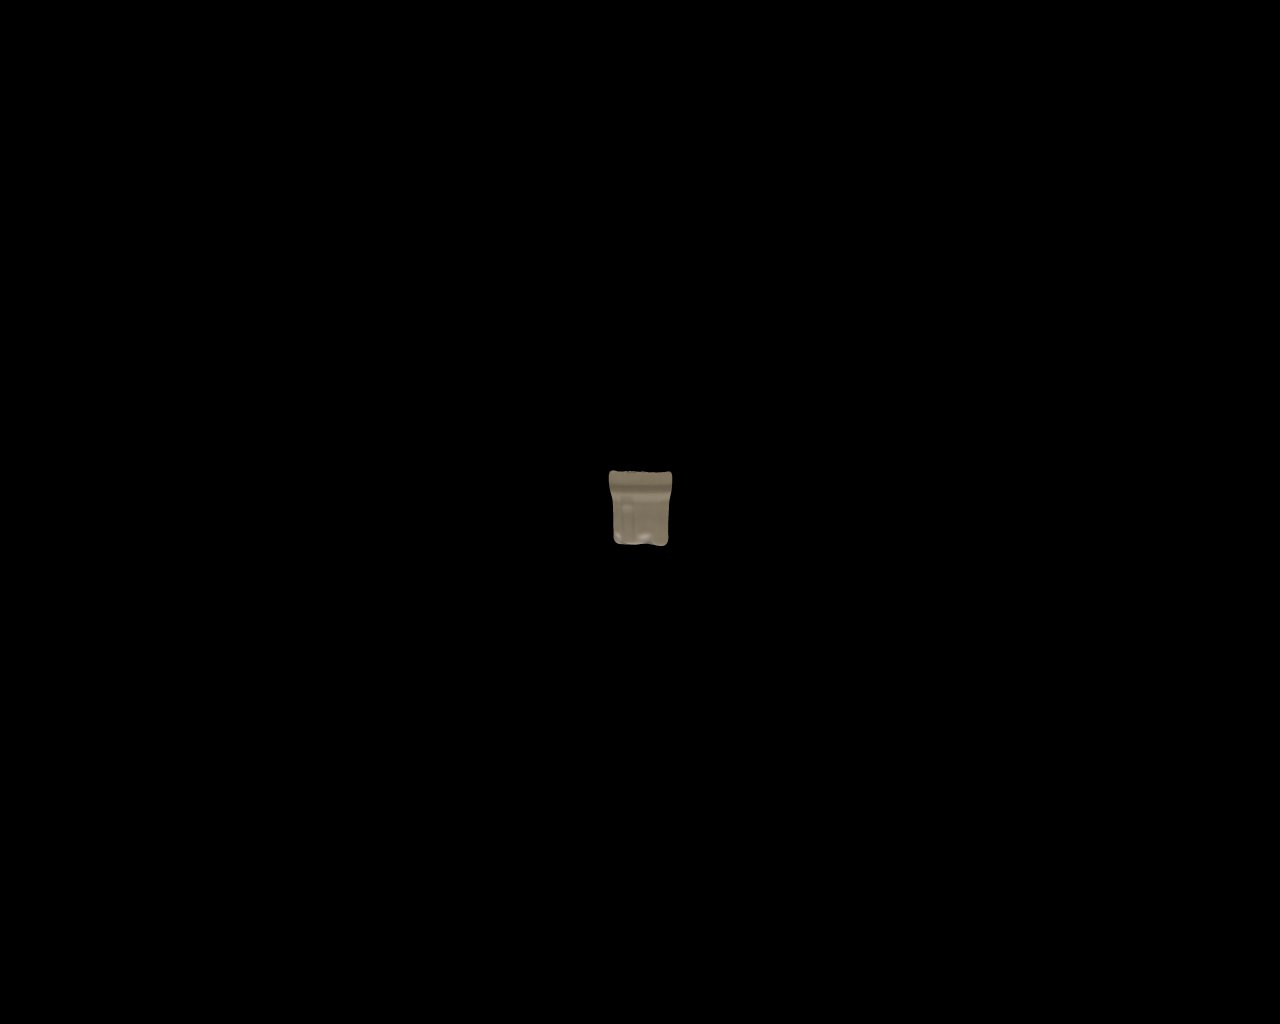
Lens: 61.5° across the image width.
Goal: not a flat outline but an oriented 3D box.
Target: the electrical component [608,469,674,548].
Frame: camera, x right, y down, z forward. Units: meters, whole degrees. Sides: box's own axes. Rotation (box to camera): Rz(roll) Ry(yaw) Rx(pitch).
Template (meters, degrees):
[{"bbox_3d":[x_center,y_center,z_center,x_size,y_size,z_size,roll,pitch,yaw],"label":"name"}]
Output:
[{"bbox_3d":[0.001,-0.003,0.650,0.040,0.046,0.040,0,3,0],"label":"electrical component"}]
